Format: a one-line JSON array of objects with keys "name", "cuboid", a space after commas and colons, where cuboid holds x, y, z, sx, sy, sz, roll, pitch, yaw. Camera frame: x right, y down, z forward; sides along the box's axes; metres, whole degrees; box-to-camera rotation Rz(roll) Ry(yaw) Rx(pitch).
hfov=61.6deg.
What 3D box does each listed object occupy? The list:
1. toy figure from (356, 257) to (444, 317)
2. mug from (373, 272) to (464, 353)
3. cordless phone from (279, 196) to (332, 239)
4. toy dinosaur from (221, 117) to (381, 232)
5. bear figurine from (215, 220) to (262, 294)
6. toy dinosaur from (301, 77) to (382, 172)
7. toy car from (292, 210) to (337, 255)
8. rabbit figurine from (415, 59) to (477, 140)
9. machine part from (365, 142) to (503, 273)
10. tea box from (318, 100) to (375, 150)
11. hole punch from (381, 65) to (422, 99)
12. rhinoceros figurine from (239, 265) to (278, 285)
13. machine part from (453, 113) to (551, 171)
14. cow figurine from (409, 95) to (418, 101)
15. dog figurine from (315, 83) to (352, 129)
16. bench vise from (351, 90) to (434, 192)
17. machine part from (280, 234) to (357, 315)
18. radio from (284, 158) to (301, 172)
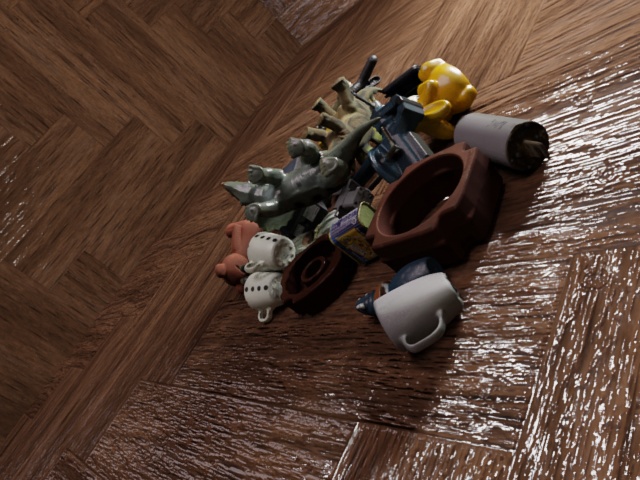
[{"name": "toy figure", "cuboid": [0.117, 0.080, 0.816, 0.154, 0.064, 0.058, -38, 61, 36]}, {"name": "mug", "cuboid": [0.138, 0.096, 0.723, 0.107, 0.080, 0.110, -35, 20, 11]}, {"name": "cordless phone", "cuboid": [-0.015, -0.083, 1.294, 0.146, 0.089, 0.184, -62, -3, 31]}, {"name": "toy dinosaur", "cuboid": [-0.024, -0.122, 1.079, 0.405, 0.131, 0.192, -20, -6, 25]}, {"name": "bear figurine", "cuboid": [-0.212, 0.045, 1.418, 0.132, 0.120, 0.196, -22, 39, 54]}, {"name": "toy dinosaur", "cuboid": [0.079, -0.285, 1.308, 0.105, 0.198, 0.471, -29, 29, 43]}, {"name": "toy car", "cuboid": [-0.002, -0.004, 1.181, 0.202, 0.056, 0.073, -36, 25, 29]}, {"name": "rabbit figurine", "cuboid": [0.229, -0.269, 1.116, 0.173, 0.121, 0.162, -28, 45, -1]}, {"name": "machine part", "cuboid": [0.184, -0.048, 0.870, 0.201, 0.087, 0.201, -21, 33, 48]}, {"name": "tea box", "cuboid": [0.085, -0.309, 1.513, 0.170, 0.068, 0.098, -28, 27, 42]}, {"name": "hole punch", "cuboid": [0.229, -0.373, 1.350, 0.142, 0.092, 0.116, -37, 3, 27]}, {"name": "rhinoceros figurine", "cuboid": [-0.136, 0.057, 1.307, 0.112, 0.073, 0.190, -43, 23, 17]}, {"name": "machine part", "cuboid": [0.289, -0.163, 0.873, 0.079, 0.079, 0.243, -47, 21, 4]}, {"name": "cow figurine", "cuboid": [0.229, -0.311, 1.257, 0.167, 0.068, 0.098, -34, 20, 29]}, {"name": "dog figurine", "cuboid": [0.056, -0.366, 1.598, 0.190, 0.121, 0.172, -49, -8, 11]}, {"name": "bench vise", "cuboid": [0.122, -0.160, 1.069, 0.129, 0.224, 0.240, -7, -36, -49]}, {"name": "machine part", "cuboid": [-0.003, 0.067, 1.066, 0.179, 0.056, 0.179, -38, 25, 21]}, {"name": "radio", "cuboid": [-0.096, -0.136, 1.561, 0.131, 0.073, 0.230, -38, 22, 27]}]
